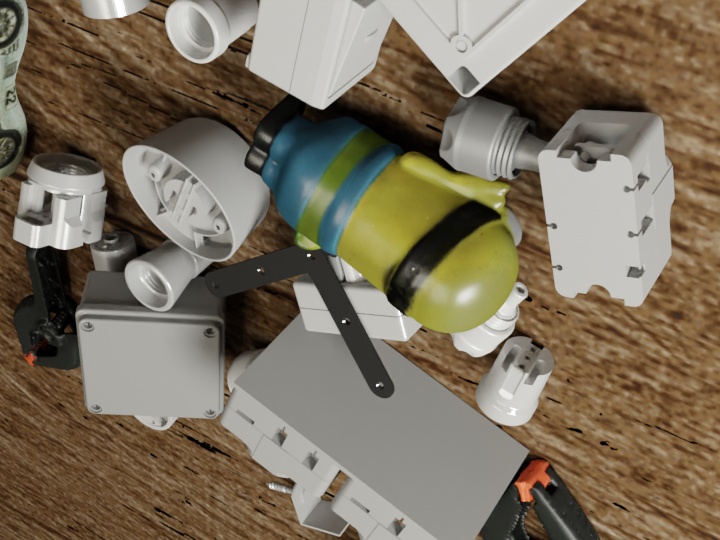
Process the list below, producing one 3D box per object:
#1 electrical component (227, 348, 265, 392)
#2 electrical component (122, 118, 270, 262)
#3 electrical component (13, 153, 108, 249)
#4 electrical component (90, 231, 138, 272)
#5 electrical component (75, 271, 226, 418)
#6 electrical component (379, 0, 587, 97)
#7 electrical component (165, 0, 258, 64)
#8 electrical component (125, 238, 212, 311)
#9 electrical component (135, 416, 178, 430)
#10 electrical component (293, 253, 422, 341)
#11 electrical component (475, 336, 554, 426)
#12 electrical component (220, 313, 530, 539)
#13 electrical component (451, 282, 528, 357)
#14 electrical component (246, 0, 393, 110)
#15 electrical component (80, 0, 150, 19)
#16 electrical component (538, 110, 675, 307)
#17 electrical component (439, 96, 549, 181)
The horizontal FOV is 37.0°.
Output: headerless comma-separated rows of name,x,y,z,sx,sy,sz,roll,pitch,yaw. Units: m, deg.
electrical component,-0.069,0.082,0.825,0.055,0.045,0.045,-11,115,42
electrical component,-0.113,-0.054,0.736,0.099,0.064,0.099,20,132,24
electrical component,-0.226,-0.054,0.819,0.058,0.078,0.057,22,112,22
electrical component,-0.193,0.002,0.860,0.044,0.044,0.065,14,125,29
electrical component,-0.159,0.059,0.834,0.109,0.056,0.108,3,131,-5
electrical component,0.061,-0.160,0.526,0.108,0.056,0.109,48,138,-5
electrical component,-0.089,-0.153,0.653,0.040,0.046,0.040,20,133,24
electrical component,-0.135,-0.005,0.791,0.044,0.065,0.044,20,132,23
electrical component,-0.167,0.100,0.912,0.055,0.047,0.055,20,132,24
electrical component,0.000,0.000,0.706,0.083,0.047,0.075,4,120,35
electrical component,0.101,0.071,0.693,0.040,0.040,0.046,31,130,13
electrical component,0.008,0.118,0.750,0.186,0.105,0.060,36,138,8
electrical component,0.083,0.028,0.674,0.035,0.035,0.061,43,136,1
electrical component,-0.018,-0.137,0.600,0.061,0.061,0.096,31,136,13
electrical component,-0.161,-0.203,0.670,0.043,0.043,0.081,14,130,28
electrical component,0.133,-0.035,0.571,0.050,0.055,0.089,8,127,32
electrical component,0.079,-0.069,0.594,0.062,0.043,0.043,21,133,21
